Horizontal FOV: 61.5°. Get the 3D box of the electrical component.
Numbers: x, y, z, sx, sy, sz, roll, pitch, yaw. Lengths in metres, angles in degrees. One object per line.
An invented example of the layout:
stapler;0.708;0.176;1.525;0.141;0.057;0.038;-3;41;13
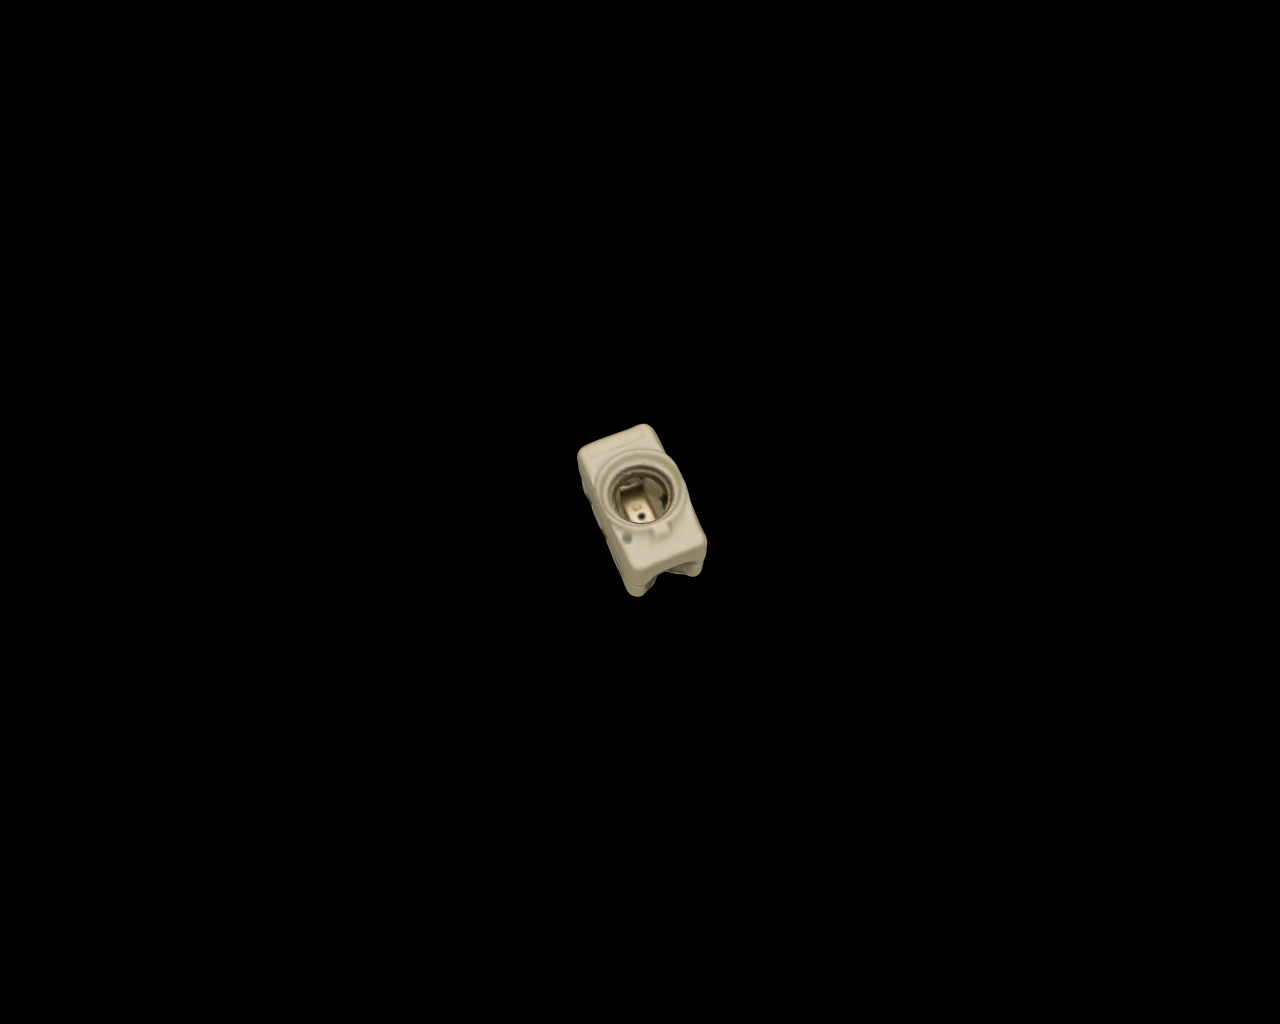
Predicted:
electrical component;0.001;-0.003;0.650;0.050;0.089;0.055;-20;-24;-9
